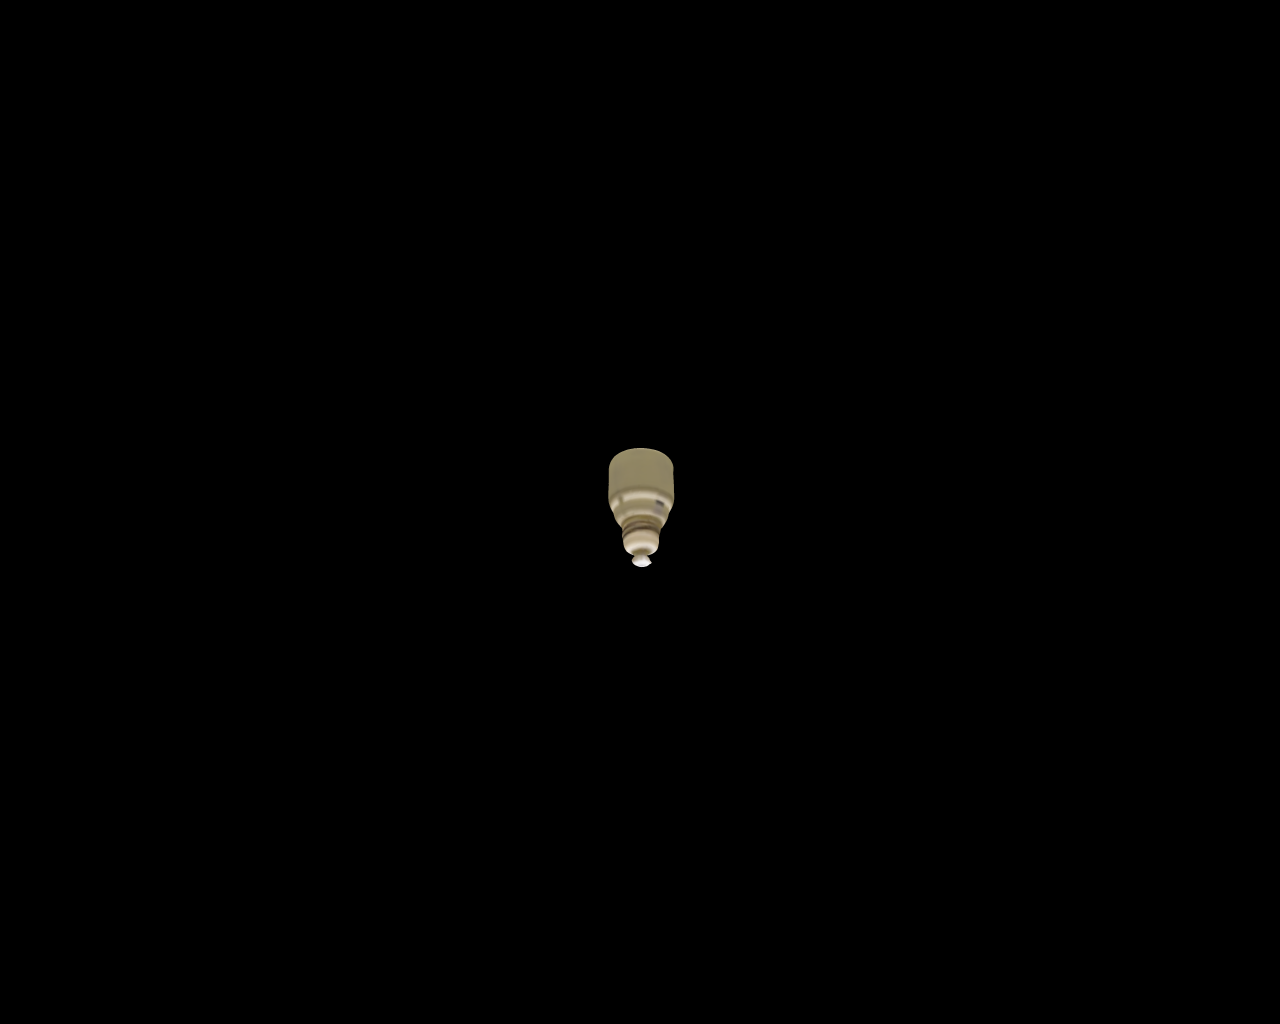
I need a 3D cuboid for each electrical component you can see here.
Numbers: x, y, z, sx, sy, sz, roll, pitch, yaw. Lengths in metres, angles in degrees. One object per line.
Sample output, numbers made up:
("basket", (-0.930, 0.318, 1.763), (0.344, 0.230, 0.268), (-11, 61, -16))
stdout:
("electrical component", (0.001, -0.003, 0.650), (0.040, 0.078, 0.040), (0, -29, 0))
